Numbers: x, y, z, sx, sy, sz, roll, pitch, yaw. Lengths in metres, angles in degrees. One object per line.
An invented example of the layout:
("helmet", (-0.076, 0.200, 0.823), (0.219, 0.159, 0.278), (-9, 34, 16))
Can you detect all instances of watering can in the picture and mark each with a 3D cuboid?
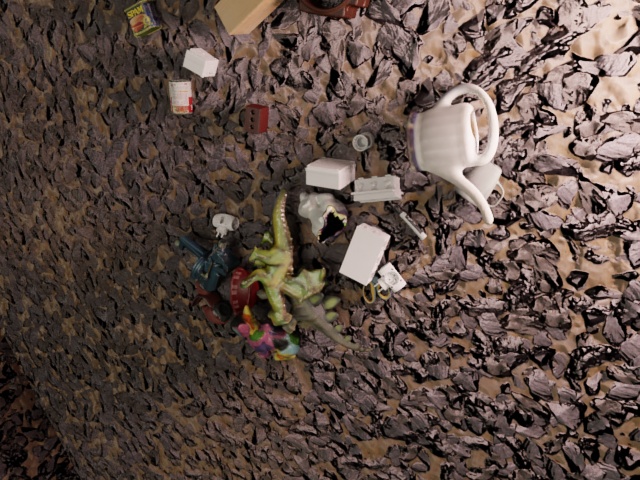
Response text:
("watering can", (0.315, -0.205, 1.242), (0.224, 0.103, 0.350), (-4, 80, 33))

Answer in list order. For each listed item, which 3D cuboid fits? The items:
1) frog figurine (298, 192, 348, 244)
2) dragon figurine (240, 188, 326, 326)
("frog figurine", (0.005, -0.076, 1.511), (0.162, 0.123, 0.134), (44, 141, 52))
("dragon figurine", (-0.090, 0.075, 1.538), (0.243, 0.123, 0.405), (25, 105, 10))
